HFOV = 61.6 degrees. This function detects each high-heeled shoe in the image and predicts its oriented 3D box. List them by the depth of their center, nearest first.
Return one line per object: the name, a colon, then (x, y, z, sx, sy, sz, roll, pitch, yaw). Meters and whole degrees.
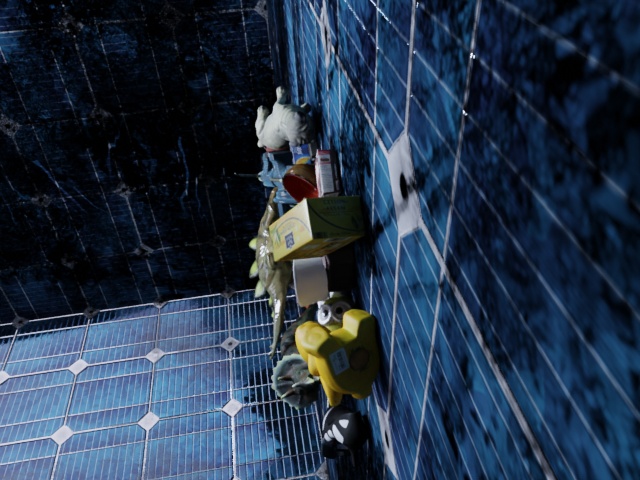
high-heeled shoe: (0.049, 0.382, 1.187, 0.249, 0.086, 0.145, -129, 32, -68)

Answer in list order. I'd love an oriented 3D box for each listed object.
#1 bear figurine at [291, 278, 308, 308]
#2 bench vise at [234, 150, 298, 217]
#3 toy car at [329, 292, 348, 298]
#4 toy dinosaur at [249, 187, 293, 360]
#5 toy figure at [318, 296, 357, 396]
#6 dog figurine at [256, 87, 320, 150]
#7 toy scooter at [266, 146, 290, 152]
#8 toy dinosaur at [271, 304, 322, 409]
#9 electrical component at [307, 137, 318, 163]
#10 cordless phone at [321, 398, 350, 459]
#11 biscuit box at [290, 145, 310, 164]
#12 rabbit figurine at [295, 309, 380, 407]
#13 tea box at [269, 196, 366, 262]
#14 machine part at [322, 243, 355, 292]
bear figurine: (-0.026, 0.111, 1.536, 0.195, 0.132, 0.120, 57, -153, -50)
bench vise: (-0.078, -0.097, 1.312, 0.129, 0.224, 0.240, -20, -70, -50)
toy car: (0.037, 0.165, 1.140, 0.073, 0.056, 0.201, -94, 2, -47)
toy dinosaur: (-0.118, 0.067, 1.416, 0.198, 0.105, 0.471, 135, 139, -55)
toy figure: (0.041, 0.195, 1.005, 0.089, 0.082, 0.180, 117, 143, -79)
dog figurine: (-0.085, -0.250, 1.261, 0.172, 0.121, 0.191, -59, 25, 29)
toy scooter: (-0.085, -0.262, 1.534, 0.184, 0.075, 0.135, -46, -56, -50)
toy dinosaur: (-0.040, 0.283, 1.392, 0.405, 0.192, 0.131, -111, 16, -63)
electrical component: (-0.016, -0.222, 1.316, 0.094, 0.021, 0.063, 101, 160, -70)
cordless phone: (0.040, 0.461, 1.401, 0.146, 0.089, 0.184, 89, 176, -53)
biscuit box: (-0.042, -0.207, 1.416, 0.062, 0.059, 0.202, 96, 165, -75)
rabbit figurine: (0.025, 0.188, 0.898, 0.173, 0.122, 0.162, 8, 128, 57)
tea box: (-0.009, -0.016, 0.877, 0.170, 0.098, 0.068, -27, 70, 61)
machine part: (0.026, 0.013, 1.038, 0.179, 0.056, 0.179, 173, 89, -83)
